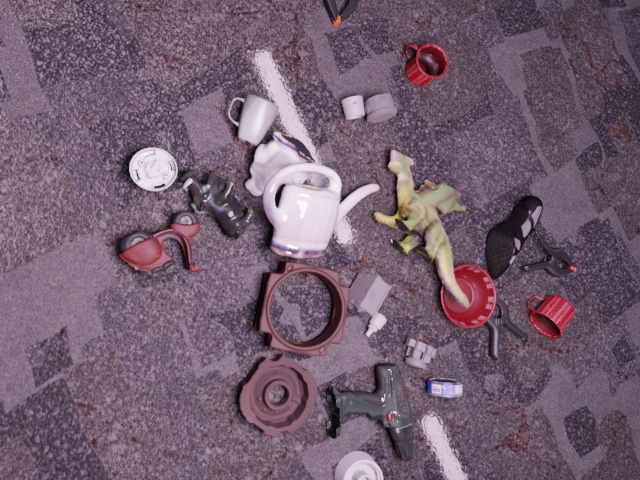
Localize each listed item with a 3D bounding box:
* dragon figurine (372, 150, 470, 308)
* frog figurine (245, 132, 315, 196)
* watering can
[{"bbox_3d":[0.292,-0.052,1.301,0.246,0.120,0.410,-42,92,-25],"label":"dragon figurine"},{"bbox_3d":[-0.098,-0.167,1.217,0.136,0.125,0.157,31,113,-20],"label":"frog figurine"},{"bbox_3d":[0.004,-0.061,1.204,0.347,0.105,0.223,5,103,-43],"label":"watering can"}]
